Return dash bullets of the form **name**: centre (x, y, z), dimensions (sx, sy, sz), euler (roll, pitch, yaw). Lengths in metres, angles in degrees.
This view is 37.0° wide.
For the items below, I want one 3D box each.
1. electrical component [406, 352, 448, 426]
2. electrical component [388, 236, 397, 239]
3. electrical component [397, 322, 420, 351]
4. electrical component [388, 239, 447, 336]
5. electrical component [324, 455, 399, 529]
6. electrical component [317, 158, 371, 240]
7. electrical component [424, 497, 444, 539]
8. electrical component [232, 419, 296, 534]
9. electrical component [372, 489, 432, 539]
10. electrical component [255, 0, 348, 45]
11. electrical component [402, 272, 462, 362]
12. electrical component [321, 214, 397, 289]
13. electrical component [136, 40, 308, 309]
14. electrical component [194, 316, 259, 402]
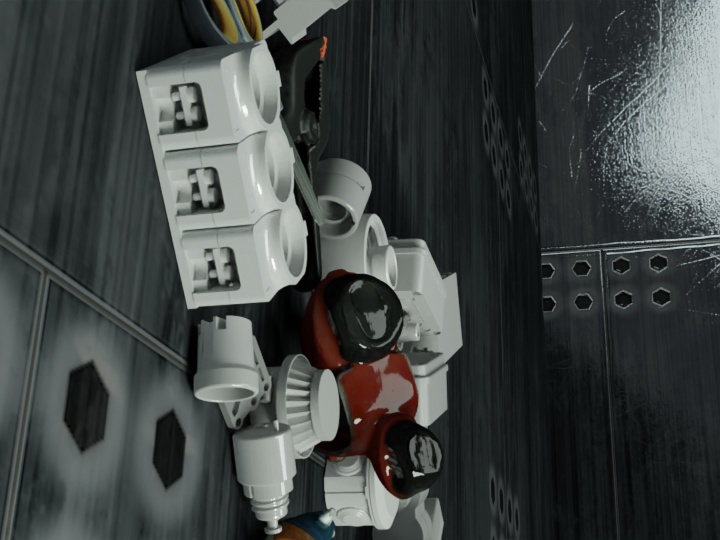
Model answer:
- **electrical component**: centre (0.040, 0.114, 1.050), dimensions (0.113, 0.078, 0.057), euler (-8, 97, -75)
- **electrical component**: centre (0.037, -0.008, 1.151), dimensions (0.061, 0.035, 0.035), euler (58, 31, -52)
- **electrical component**: centre (0.026, 0.062, 1.043), dimensions (0.043, 0.062, 0.043), euler (-5, 90, -75)
- **electrical component**: centre (0.038, 0.019, 1.071), dimensions (0.113, 0.078, 0.057), euler (59, 33, -59)
- **electrical component**: centre (0.003, 0.186, 0.942), dimensions (0.080, 0.051, 0.080), euler (-4, 90, -75)
- **electrical component**: centre (-0.022, -0.059, 0.916), dimensions (0.047, 0.055, 0.055), euler (-75, 156, -43)
- **electrical component**: centre (0.054, 0.264, 1.117), dimensions (0.083, 0.047, 0.075), euler (-70, 152, -57)
- **electrical component**: centre (-0.063, 0.139, 0.727), dimensions (0.040, 0.040, 0.078), euler (-27, 112, -74)
- **electrical component**: centre (0.034, 0.215, 1.045), dimensions (0.074, 0.052, 0.138), euler (-4, 90, -72)
- **electrical component**: centre (-0.049, -0.214, 0.819), dimensions (0.063, 0.081, 0.042), euler (52, 23, -12)
- **electrical component**: centre (0.069, 0.055, 1.208), dimensions (0.150, 0.062, 0.089), euler (-20, 105, -75)
- **electrical component**: centre (0.000, 0.000, 0.965), dimensions (0.108, 0.060, 0.108), euler (-4, 90, -75)
- **electrical component**: centre (-0.080, -0.062, 0.679), dimensions (0.089, 0.062, 0.150), euler (-57, 141, -66)
- **electrical component**: centre (-0.084, 0.056, 0.674), dimensions (0.040, 0.040, 0.046), euler (51, 32, -65)
